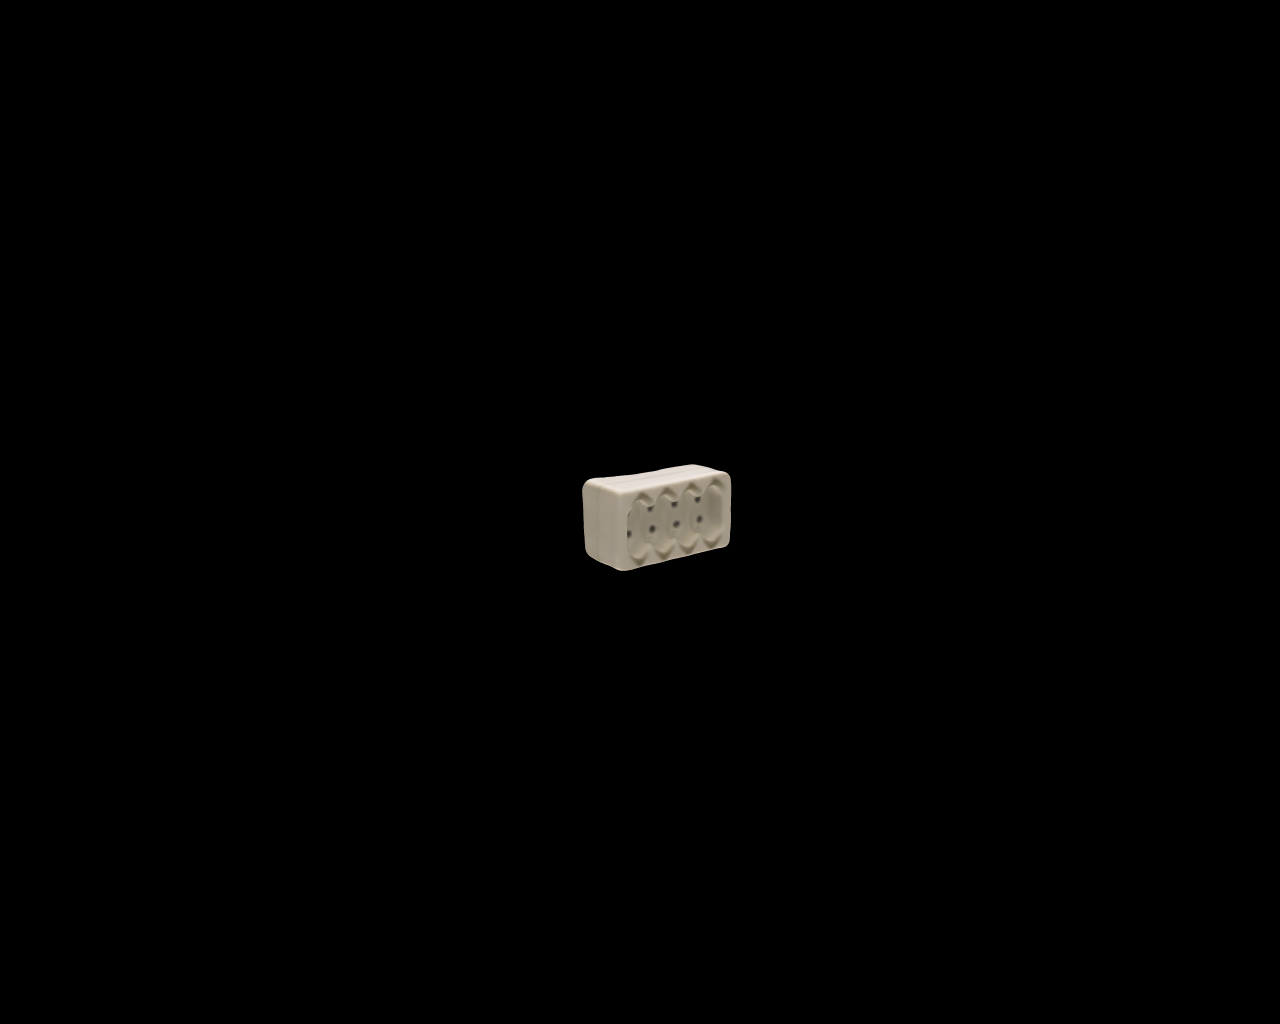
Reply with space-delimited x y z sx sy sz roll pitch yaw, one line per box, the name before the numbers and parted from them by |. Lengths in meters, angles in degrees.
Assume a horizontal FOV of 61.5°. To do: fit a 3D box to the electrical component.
electrical component | 0.001 -0.003 0.650 0.083 0.047 0.076 -10 18 -33
